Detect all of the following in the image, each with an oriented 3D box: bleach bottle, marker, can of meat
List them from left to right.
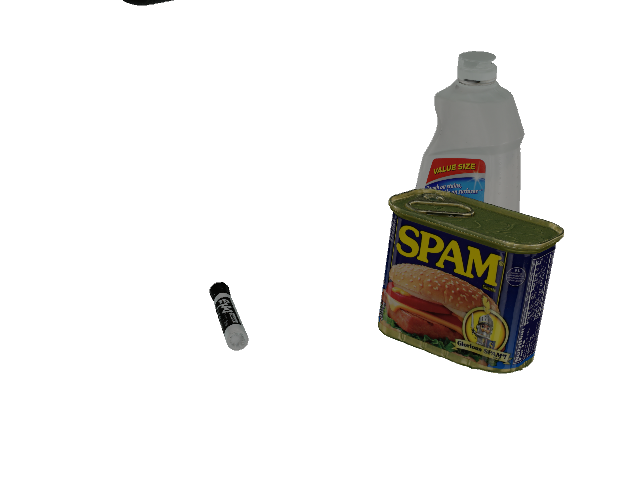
[{"bbox_3d":[-0.083,0.065,0.951,0.020,0.020,0.121,0,18,-13],"label":"marker"},{"bbox_3d":[0.117,-0.034,0.890,0.103,0.251,0.067,21,34,37],"label":"bleach bottle"},{"bbox_3d":[0.086,0.024,0.637,0.102,0.084,0.057,19,23,33],"label":"can of meat"}]

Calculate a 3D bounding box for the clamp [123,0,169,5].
[{"bbox_3d":[-0.024,-0.151,0.560,0.171,0.039,0.120,4,42,11],"label":"clamp"}]
